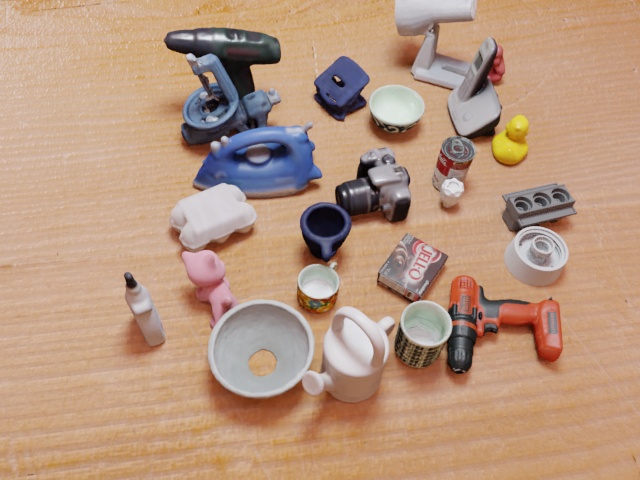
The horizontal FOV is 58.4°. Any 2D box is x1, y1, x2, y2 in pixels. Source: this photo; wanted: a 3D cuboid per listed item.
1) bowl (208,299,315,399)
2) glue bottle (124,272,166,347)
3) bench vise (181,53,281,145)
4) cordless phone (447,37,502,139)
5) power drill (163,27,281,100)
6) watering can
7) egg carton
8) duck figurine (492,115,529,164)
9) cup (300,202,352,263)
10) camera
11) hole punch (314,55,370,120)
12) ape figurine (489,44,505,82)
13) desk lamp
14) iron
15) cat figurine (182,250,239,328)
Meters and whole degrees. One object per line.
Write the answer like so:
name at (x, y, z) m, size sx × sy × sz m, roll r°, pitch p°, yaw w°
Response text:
bowl at (-0.092, 0.184, 0.919) m, size 0.167 × 0.075 × 0.167 m, roll 1°, pitch 55°, yaw -2°
glue bottle at (-0.283, 0.101, 0.906) m, size 0.037 × 0.173 × 0.078 m, roll -23°, pitch 59°, yaw -17°
bench vise at (-0.191, -0.299, 1.159) m, size 0.208 × 0.220 × 0.121 m, roll -29°, pitch 61°, yaw -20°
cordless phone at (0.343, -0.322, 1.222) m, size 0.094 × 0.185 × 0.147 m, roll -6°, pitch 56°, yaw -7°
power drill at (-0.195, -0.354, 1.203) m, size 0.230 × 0.208 × 0.075 m, roll -10°, pitch 56°, yaw -9°
watering can at (0.050, 0.172, 0.861) m, size 0.100 × 0.194 × 0.173 m, roll 23°, pitch 57°, yaw 13°
egg carton at (-0.200, -0.042, 1.072) m, size 0.150 × 0.069 × 0.107 m, roll -26°, pitch 60°, yaw -19°
duck figurine at (0.412, -0.220, 1.215) m, size 0.077 × 0.086 × 0.105 m, roll 21°, pitch 57°, yaw 11°
cup at (0.010, 0.004, 1.036) m, size 0.091 × 0.095 × 0.117 m, roll -1°, pitch 55°, yaw -3°
camera at (0.097, -0.108, 1.113) m, size 0.137 × 0.101 × 0.143 m, roll -12°, pitch 57°, yaw -11°
hole punch at (0.047, -0.341, 1.278) m, size 0.101 × 0.091 × 0.108 m, roll -31°, pitch 62°, yaw -22°
ape figurine at (0.403, -0.418, 1.347) m, size 0.077 × 0.092 × 0.076 m, roll 40°, pitch 63°, yaw 22°
desk lamp at (0.264, -0.477, 1.308) m, size 0.203 × 0.213 × 0.118 m, roll 19°, pitch 57°, yaw 10°
iron at (-0.127, -0.166, 1.117) m, size 0.258 × 0.141 × 0.118 m, roll -9°, pitch 56°, yaw -9°
cat figurine at (-0.180, 0.072, 0.965) m, size 0.067 × 0.118 × 0.127 m, roll -28°, pitch 61°, yaw -20°
